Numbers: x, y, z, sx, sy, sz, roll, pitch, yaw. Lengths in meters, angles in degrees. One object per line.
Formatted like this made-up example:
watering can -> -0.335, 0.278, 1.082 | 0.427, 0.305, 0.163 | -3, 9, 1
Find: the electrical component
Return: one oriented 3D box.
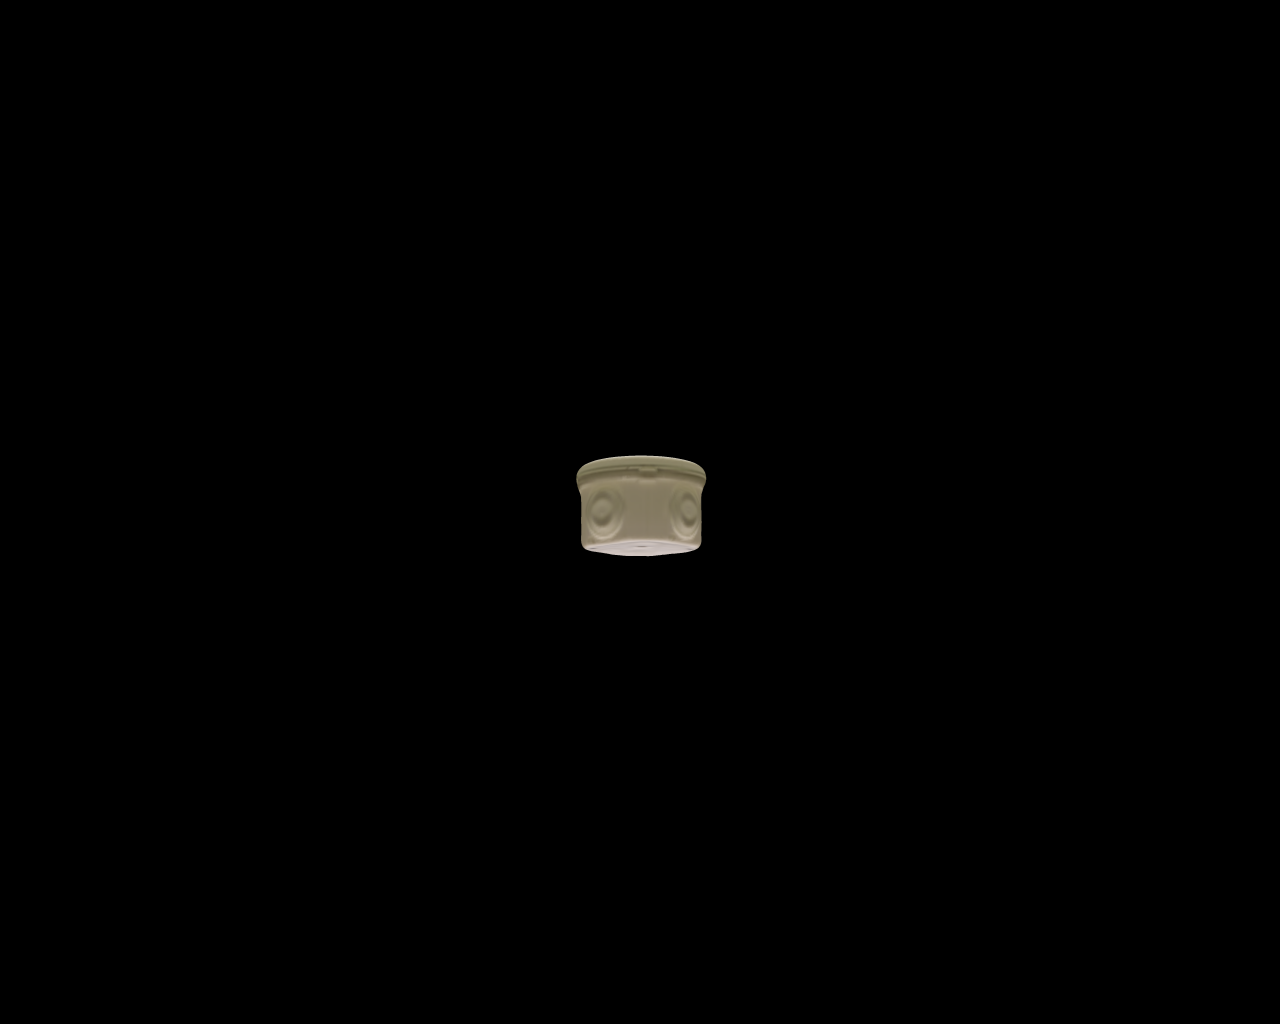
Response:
electrical component -> 0.001, -0.003, 0.650 | 0.080, 0.051, 0.080 | 0, -10, 0
